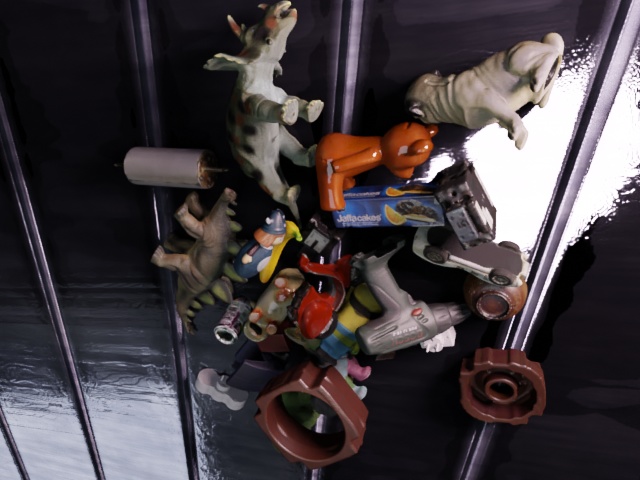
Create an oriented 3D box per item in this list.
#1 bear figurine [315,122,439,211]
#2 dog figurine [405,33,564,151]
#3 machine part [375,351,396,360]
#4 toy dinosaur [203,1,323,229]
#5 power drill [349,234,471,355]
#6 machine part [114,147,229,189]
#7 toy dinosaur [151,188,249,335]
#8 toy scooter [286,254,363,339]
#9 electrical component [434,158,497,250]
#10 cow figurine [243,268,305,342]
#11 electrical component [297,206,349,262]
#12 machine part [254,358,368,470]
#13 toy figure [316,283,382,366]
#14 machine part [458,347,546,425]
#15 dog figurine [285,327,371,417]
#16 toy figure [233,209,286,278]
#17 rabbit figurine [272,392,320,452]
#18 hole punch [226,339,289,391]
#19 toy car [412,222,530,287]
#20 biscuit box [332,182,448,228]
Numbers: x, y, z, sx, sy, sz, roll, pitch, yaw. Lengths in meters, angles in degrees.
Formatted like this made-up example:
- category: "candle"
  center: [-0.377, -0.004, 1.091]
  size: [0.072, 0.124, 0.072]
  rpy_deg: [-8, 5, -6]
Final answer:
- category: "bear figurine"
  center: [0.096, -0.128, 0.887]
  size: [0.196, 0.120, 0.131]
  rpy_deg: [0, 124, 15]
- category: "dog figurine"
  center: [0.232, -0.235, 0.786]
  size: [0.191, 0.121, 0.172]
  rpy_deg: [30, 91, 25]
- category: "machine part"
  center: [0.148, 0.192, 1.097]
  size: [0.084, 0.039, 0.138]
  rpy_deg: [-1, 131, -19]
- category: "toy dinosaur"
  center: [-0.102, -0.189, 0.928]
  size: [0.192, 0.131, 0.404]
  rpy_deg: [31, 138, 21]
- category: "power drill"
  center: [0.155, 0.096, 0.996]
  size: [0.232, 0.086, 0.207]
  rpy_deg: [-24, 106, -12]
- category: "machine part"
  center: [-0.290, -0.141, 1.048]
  size: [0.243, 0.079, 0.079]
  rpy_deg: [4, 122, 19]
- category: "toy dinosaur"
  center: [-0.251, 0.054, 1.141]
  size: [0.198, 0.105, 0.471]
  rpy_deg: [33, 133, -6]
- category: "toy scooter"
  center: [-0.006, 0.095, 1.017]
  size: [0.135, 0.075, 0.184]
  rpy_deg: [30, 92, -31]
- category: "electrical component"
  center: [0.236, -0.054, 0.864]
  size: [0.058, 0.134, 0.114]
  rpy_deg: [-24, 107, 31]
- category: "cow figurine"
  center: [-0.100, 0.138, 1.136]
  size: [0.085, 0.127, 0.195]
  rpy_deg: [35, 112, -4]
- category: "electrical component"
  center: [-0.002, -0.003, 1.037]
  size: [0.075, 0.048, 0.119]
  rpy_deg: [33, 144, 1]
- category: "machine part"
  center: [-0.018, 0.359, 1.112]
  size: [0.201, 0.087, 0.201]
  rpy_deg: [-34, 96, 29]
- category: "toy figure"
  center: [0.064, 0.167, 1.062]
  size: [0.082, 0.089, 0.180]
  rpy_deg: [38, 91, -10]
- category: "machine part"
  center: [0.365, 0.292, 1.080]
  size: [0.180, 0.056, 0.179]
  rpy_deg: [9, 122, 15]
- category: "dog figurine"
  center: [-0.002, 0.260, 1.171]
  size: [0.219, 0.108, 0.191]
  rpy_deg: [46, 121, -5]
- category: "toy figure"
  center: [-0.107, 0.007, 1.011]
  size: [0.058, 0.064, 0.154]
  rpy_deg: [30, 119, -18]
- category: "rabbit figurine"
  center: [-0.067, 0.434, 1.264]
  size: [0.121, 0.170, 0.158]
  rpy_deg: [0, 120, 22]
- category: "hole punch"
  center: [-0.150, 0.307, 1.270]
  size: [0.116, 0.092, 0.142]
  rpy_deg: [34, 123, -6]
- category: "toy car"
  center: [0.263, 0.023, 0.935]
  size: [0.202, 0.073, 0.056]
  rpy_deg: [20, 153, 8]
- category: "biscuit box"
  center: [0.122, -0.061, 0.948]
  size: [0.203, 0.063, 0.059]
  rpy_deg: [-2, 118, 22]
